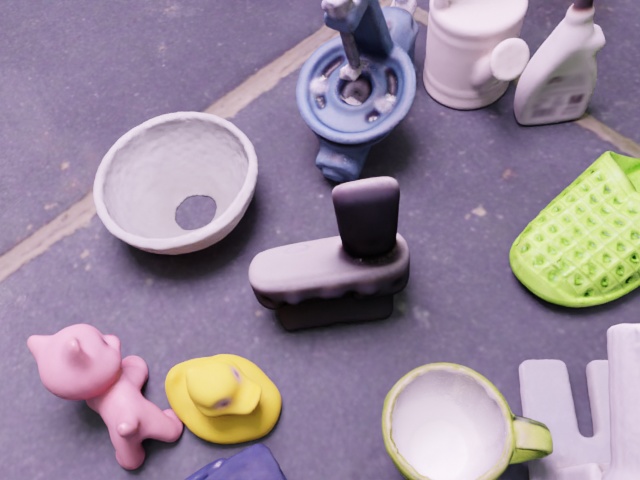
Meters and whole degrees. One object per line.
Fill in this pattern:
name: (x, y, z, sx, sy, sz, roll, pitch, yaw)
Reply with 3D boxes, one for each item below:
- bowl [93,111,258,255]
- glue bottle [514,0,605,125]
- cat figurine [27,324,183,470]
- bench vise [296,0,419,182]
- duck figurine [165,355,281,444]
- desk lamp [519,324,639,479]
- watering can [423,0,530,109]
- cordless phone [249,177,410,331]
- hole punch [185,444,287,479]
bowl: (-0.142, -0.048, 0.599, 0.167, 0.075, 0.167, -3, 61, 5)
glue bottle: (0.247, -0.185, 0.573, 0.078, 0.173, 0.037, -5, 61, 4)
cat figurine: (-0.186, 0.123, 0.486, 0.067, 0.118, 0.127, -39, 64, -14)
bench vise: (0.038, -0.193, 0.575, 0.121, 0.220, 0.207, 4, 62, 9)
duck figurine: (-0.089, 0.128, 0.490, 0.104, 0.086, 0.077, 15, 64, 14)
desk lamp: (0.203, 0.150, 0.372, 0.118, 0.214, 0.203, -1, 61, 6)
watering can: (0.167, -0.233, 0.596, 0.101, 0.194, 0.172, -33, 63, -11)
cordless phone: (0.005, 0.002, 0.492, 0.147, 0.185, 0.094, -12, 61, 0)
hole punch: (-0.069, 0.218, 0.436, 0.109, 0.091, 0.101, -31, 62, -10)
